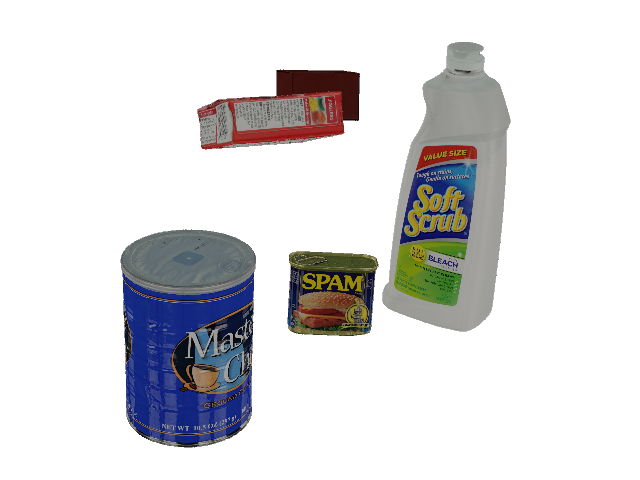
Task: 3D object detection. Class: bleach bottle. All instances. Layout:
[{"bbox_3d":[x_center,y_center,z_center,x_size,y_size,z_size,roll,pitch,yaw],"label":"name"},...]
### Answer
[{"bbox_3d":[0.110,-0.048,0.927,0.103,0.251,0.068,18,32,30],"label":"bleach bottle"}]

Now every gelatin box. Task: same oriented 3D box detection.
[{"bbox_3d":[-0.034,-0.077,0.684,0.073,0.030,0.089,-6,4,-18],"label":"gelatin box"}]

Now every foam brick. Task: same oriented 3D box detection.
[{"bbox_3d":[-0.003,-0.154,1.130,0.078,0.051,0.053,-2,12,-19],"label":"foam brick"}]

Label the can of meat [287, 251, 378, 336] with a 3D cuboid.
[{"bbox_3d":[0.012,0.061,1.224,0.102,0.084,0.057,3,16,-3],"label":"can of meat"}]

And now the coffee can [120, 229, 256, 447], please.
[{"bbox_3d":[-0.103,0.075,0.841,0.103,0.140,0.103,2,24,-1],"label":"coffee can"}]
